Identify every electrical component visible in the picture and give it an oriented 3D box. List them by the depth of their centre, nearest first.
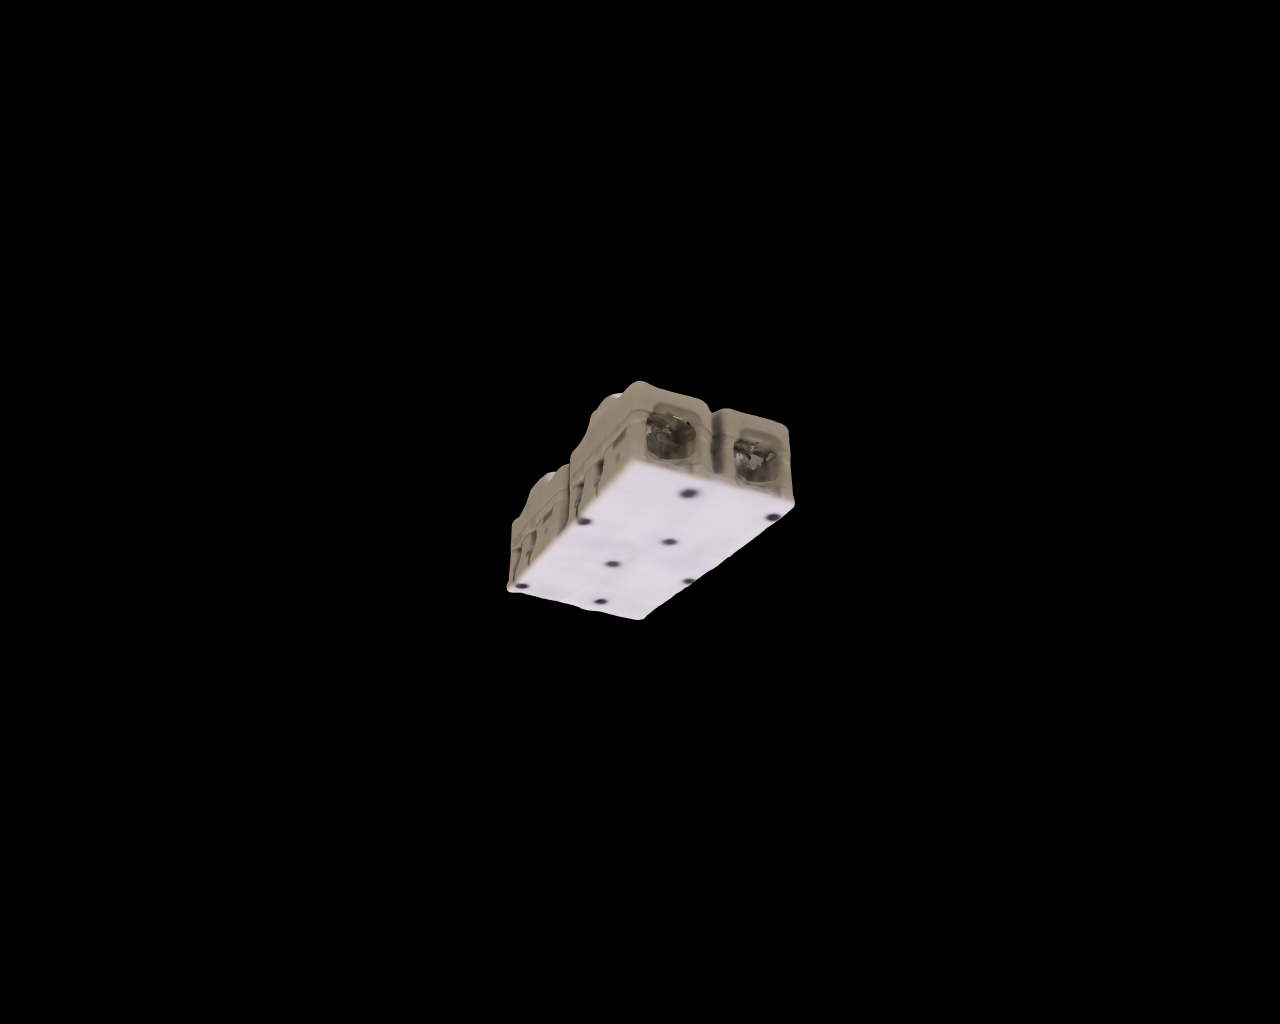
[{"bbox_3d":[0.001,-0.003,0.650,0.105,0.060,0.186,14,-32,-24],"label":"electrical component"}]
